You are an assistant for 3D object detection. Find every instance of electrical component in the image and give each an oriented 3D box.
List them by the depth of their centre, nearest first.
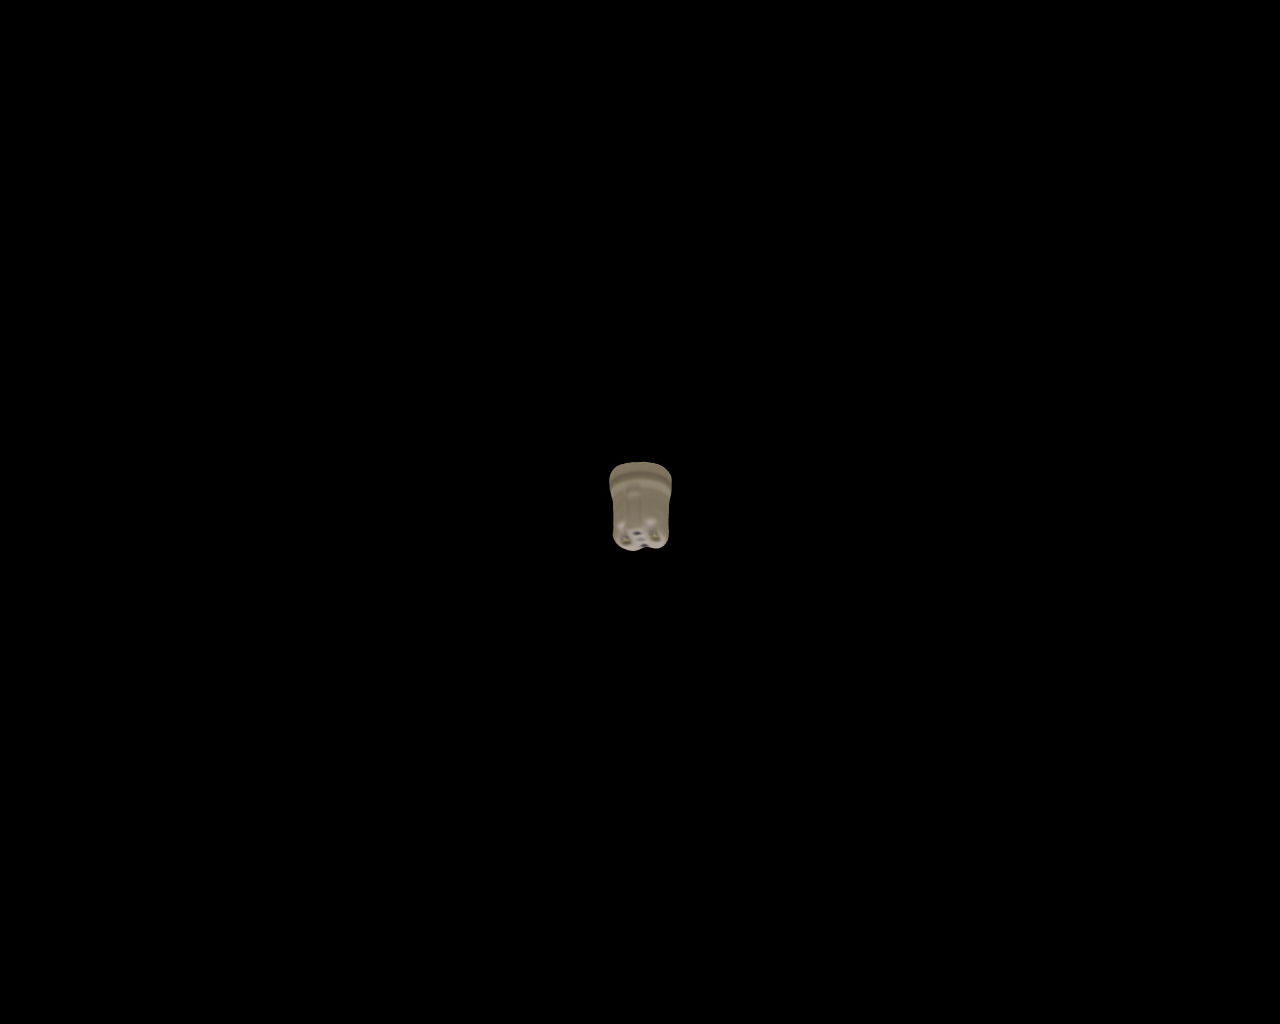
[{"bbox_3d":[0.001,-0.003,0.650,0.040,0.046,0.040,0,-27,0],"label":"electrical component"}]
